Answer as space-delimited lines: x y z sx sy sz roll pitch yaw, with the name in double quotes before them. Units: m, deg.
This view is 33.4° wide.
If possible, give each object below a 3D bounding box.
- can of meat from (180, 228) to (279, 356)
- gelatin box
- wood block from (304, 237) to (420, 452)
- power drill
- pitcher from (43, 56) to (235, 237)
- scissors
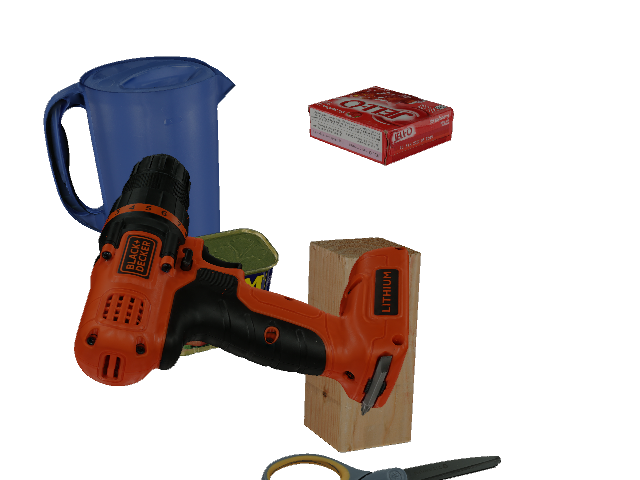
"can of meat" -0.092 0.045 0.911 0.101 0.084 0.057 -11 41 -29
"gelatin box" 0.046 -0.091 0.824 0.073 0.030 0.089 -22 31 -36
"wood block" 0.042 0.107 1.135 0.090 0.206 0.091 -4 13 -27
"power drill" -0.042 0.024 0.644 0.187 0.057 0.184 11 41 -5
"pitcher" -0.173 -0.056 1.076 0.149 0.243 0.144 10 27 26
"scissors" 0.053 0.208 0.850 0.201 0.096 0.016 4 -44 -7
